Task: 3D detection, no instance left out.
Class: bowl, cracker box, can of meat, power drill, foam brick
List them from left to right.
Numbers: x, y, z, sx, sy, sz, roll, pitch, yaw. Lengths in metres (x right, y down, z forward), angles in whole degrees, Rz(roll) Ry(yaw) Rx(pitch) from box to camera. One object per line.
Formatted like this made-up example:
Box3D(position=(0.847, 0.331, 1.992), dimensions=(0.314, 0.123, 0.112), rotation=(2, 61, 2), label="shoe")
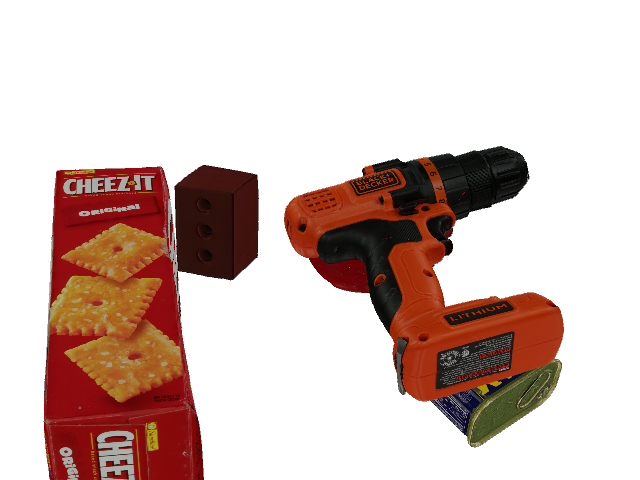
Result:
Box3D(position=(-0.105, 0.081, 0.580), dimensions=(0.072, 0.164, 0.214), rotation=(-4, 34, -9), label="cracker box")
Box3D(position=(-0.085, -0.015, 0.879), dimensions=(0.053, 0.078, 0.051), rotation=(9, 24, 20), label="foam brick")
Box3D(position=(0.055, 0.015, 1.086), dimensions=(0.162, 0.055, 0.162), rotation=(-3, 14, 0), label="bowl")
Box3D(position=(0.086, 0.012, 0.717), dimensions=(0.184, 0.057, 0.188), rotation=(-17, 41, -11), label="power drill")
Box3D(position=(0.135, 0.110, 0.895), dimensions=(0.102, 0.057, 0.084), rotation=(-27, 51, -27), label="can of meat")
